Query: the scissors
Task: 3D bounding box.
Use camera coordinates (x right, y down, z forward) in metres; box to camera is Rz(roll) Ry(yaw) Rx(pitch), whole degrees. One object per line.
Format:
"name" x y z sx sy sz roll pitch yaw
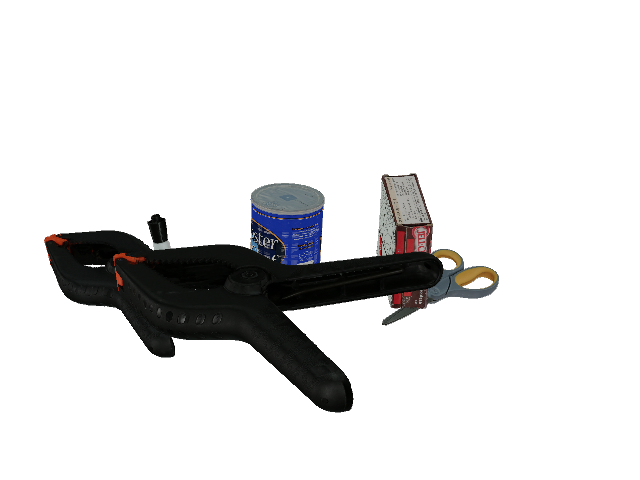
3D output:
"scissors" 0.124 0.051 1.247 0.201 0.016 0.096 -11 40 -35

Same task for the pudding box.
"pudding box" 0.080 -0.001 1.015 0.039 0.090 0.113 -1 28 -6

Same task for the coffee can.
"coffee can" -0.049 0.002 1.505 0.103 0.140 0.103 3 24 -1

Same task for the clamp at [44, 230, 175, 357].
"clamp" -0.144 0.026 0.860 0.172 0.039 0.120 26 39 29

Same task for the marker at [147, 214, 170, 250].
"marker" -0.161 0.030 1.122 0.020 0.121 0.020 -9 19 3

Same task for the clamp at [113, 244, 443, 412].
"clamp" -0.034 0.034 0.678 0.210 0.036 0.164 13 30 29
